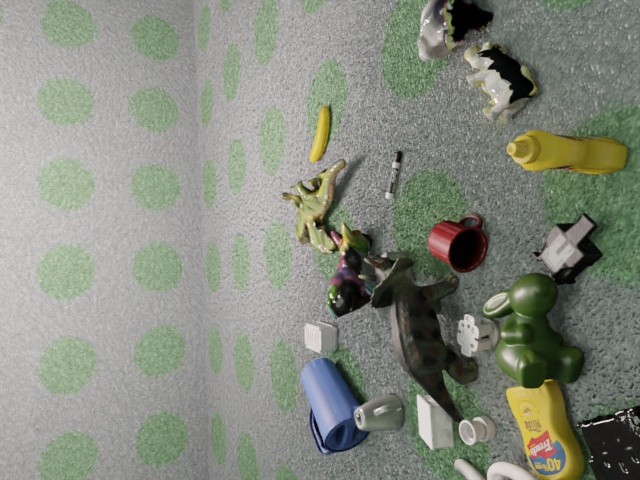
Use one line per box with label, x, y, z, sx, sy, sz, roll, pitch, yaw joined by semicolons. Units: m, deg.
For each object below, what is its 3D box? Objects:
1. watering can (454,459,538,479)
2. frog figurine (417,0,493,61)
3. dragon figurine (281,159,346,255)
watering can;0.338;0.491;0.878;0.343;0.104;0.227;117;139;-72
frog figurine;0.246;-0.434;1.044;0.138;0.121;0.160;-55;21;-3
dragon figurine;0.005;-0.078;1.553;0.406;0.123;0.243;-21;89;63
